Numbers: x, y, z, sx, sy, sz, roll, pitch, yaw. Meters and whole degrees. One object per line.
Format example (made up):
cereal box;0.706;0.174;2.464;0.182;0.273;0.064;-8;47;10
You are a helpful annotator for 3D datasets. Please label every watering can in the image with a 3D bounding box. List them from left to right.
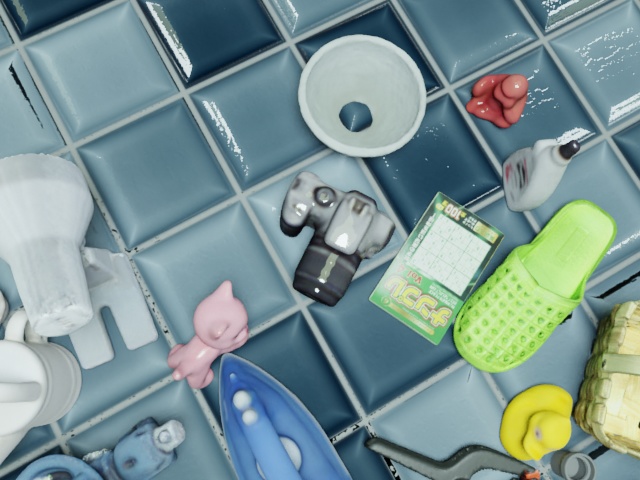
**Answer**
watering can;-0.335;0.165;0.609;0.101;0.194;0.173;-14;80;-6

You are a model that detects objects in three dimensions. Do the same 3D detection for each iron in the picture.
iron;-0.050;0.240;0.641;0.119;0.141;0.258;-31;83;-9

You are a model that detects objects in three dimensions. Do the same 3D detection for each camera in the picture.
camera;0.007;0.003;0.712;0.143;0.101;0.137;26;78;1

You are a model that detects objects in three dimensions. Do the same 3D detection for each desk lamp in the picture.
desk lamp;-0.275;0.031;0.629;0.118;0.213;0.203;-24;82;-8

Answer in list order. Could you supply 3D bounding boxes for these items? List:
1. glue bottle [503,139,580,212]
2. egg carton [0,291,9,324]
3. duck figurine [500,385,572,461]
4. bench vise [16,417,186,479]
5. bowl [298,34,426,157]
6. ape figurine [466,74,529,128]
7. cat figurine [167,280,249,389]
glue bottle;0.276;-0.090;0.712;0.037;0.173;0.078;-7;79;-5
egg carton;-0.453;0.096;0.677;0.150;0.069;0.107;13;78;-1
duck figurine;0.275;0.225;0.696;0.077;0.086;0.105;44;79;5
bench vise;-0.246;0.253;0.585;0.121;0.219;0.207;36;79;4
bowl;0.053;-0.180;0.764;0.167;0.074;0.167;1;79;-4
ape figurine;0.249;-0.195;0.772;0.076;0.092;0.078;-21;81;-7
cat figurine;-0.129;0.114;0.672;0.067;0.117;0.128;38;79;4
